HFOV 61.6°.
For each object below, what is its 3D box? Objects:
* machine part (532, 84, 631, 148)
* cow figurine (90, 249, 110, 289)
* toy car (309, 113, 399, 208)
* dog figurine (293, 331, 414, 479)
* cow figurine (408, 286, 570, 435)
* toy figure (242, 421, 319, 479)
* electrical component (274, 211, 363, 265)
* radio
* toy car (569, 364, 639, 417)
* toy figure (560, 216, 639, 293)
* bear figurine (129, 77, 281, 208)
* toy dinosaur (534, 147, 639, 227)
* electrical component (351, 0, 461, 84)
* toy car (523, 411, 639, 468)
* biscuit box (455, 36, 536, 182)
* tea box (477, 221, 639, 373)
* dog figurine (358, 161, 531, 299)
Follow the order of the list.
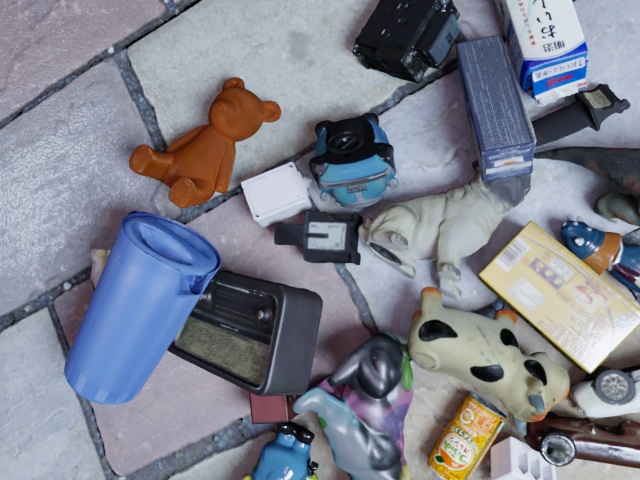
[{"bbox_3d":[0.311,-0.154,0.688,0.139,0.039,0.084,-24,35,18],"label":"machine part"},{"bbox_3d":[-0.264,0.064,0.808,0.168,0.068,0.098,6,90,19],"label":"cow figurine"},{"bbox_3d":[0.045,-0.097,0.725,0.109,0.102,0.162,-10,40,4],"label":"toy car"},{"bbox_3d":[0.083,0.249,0.676,0.191,0.108,0.219,-41,79,4],"label":"dog figurine"},{"bbox_3d":[0.200,0.144,0.641,0.195,0.085,0.127,19,46,6],"label":"cow figurine"},{"bbox_3d":[-0.059,0.334,0.713,0.082,0.089,0.180,15,76,43],"label":"toy figure"},{"bbox_3d":[-0.002,-0.002,0.757,0.119,0.047,0.074,-2,82,15],"label":"electrical component"},{"bbox_3d":[-0.105,0.111,0.709,0.230,0.073,0.131,8,83,43],"label":"radio"},{"bbox_3d":[0.394,0.158,0.619,0.202,0.073,0.056,-19,75,12],"label":"toy car"},{"bbox_3d":[0.364,0.024,0.650,0.155,0.064,0.057,25,105,15],"label":"toy figure"},{"bbox_3d":[-0.157,-0.147,0.779,0.120,0.132,0.196,41,100,12],"label":"bear figurine"},{"bbox_3d":[0.435,-0.048,0.575,0.405,0.192,0.131,14,85,15],"label":"toy dinosaur"},{"bbox_3d":[0.123,-0.282,0.733,0.134,0.058,0.115,30,92,42],"label":"electrical component"},{"bbox_3d":[0.340,0.232,0.615,0.202,0.089,0.053,3,88,16],"label":"toy car"},{"bbox_3d":[0.217,-0.171,0.676,0.063,0.059,0.203,-9,55,13],"label":"biscuit box"},{"bbox_3d":[0.290,0.068,0.661,0.098,0.068,0.170,-46,75,6],"label":"tea box"},{"bbox_3d":[0.163,-0.044,0.705,0.172,0.121,0.190,29,77,12],"label":"dog figurine"}]
